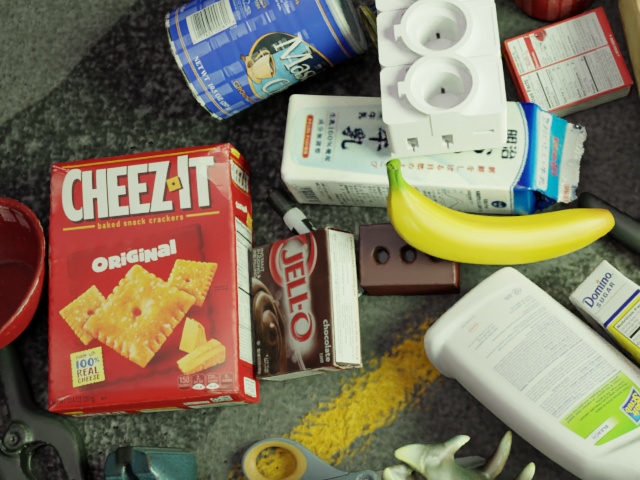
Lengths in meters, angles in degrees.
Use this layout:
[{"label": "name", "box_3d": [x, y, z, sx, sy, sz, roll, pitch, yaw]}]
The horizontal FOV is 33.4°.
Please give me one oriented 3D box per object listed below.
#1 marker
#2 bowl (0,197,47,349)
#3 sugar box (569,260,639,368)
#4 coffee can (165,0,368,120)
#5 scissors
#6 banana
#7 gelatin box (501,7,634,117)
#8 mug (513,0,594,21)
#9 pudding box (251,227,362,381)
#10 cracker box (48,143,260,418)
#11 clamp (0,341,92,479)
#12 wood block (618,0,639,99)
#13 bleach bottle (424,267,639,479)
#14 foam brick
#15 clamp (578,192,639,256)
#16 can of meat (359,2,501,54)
[{"label": "marker", "box_3d": [-0.006, 0.001, 0.902, 0.020, 0.020, 0.121, -39, 73, 1]}, {"label": "bowl", "box_3d": [-0.294, 0.044, 0.919, 0.162, 0.055, 0.162, -11, 56, 17]}, {"label": "sugar box", "box_3d": [0.259, 0.092, 0.749, 0.048, 0.093, 0.176, -48, 41, 0]}, {"label": "coffee can", "box_3d": [-0.044, -0.176, 0.898, 0.140, 0.102, 0.103, -23, 74, 13]}, {"label": "scissors", "box_3d": [0.023, 0.180, 0.857, 0.202, 0.016, 0.096, -27, 74, 4]}, {"label": "banana", "box_3d": [0.128, -0.010, 0.811, 0.197, 0.070, 0.037, 10, 46, -21]}, {"label": "gelatin box", "box_3d": [0.204, -0.143, 0.886, 0.089, 0.030, 0.073, -19, 75, 5]}, {"label": "mug", "box_3d": [0.183, -0.236, 0.883, 0.117, 0.081, 0.093, 16, 81, 14]}, {"label": "pudding box", "box_3d": [-0.012, 0.053, 0.861, 0.090, 0.039, 0.113, -17, 73, 43]}, {"label": "cracker box", "box_3d": [-0.141, 0.035, 0.895, 0.164, 0.072, 0.214, -6, 76, 10]}, {"label": "clamp", "box_3d": [-0.265, 0.175, 0.906, 0.120, 0.039, 0.171, -46, 69, 0]}, {"label": "wood block", "box_3d": [0.293, -0.121, 0.811, 0.091, 0.090, 0.206, -10, 65, 10]}, {"label": "bleach bottle", "box_3d": [0.186, 0.124, 0.755, 0.102, 0.068, 0.251, -41, 46, -4]}, {"label": "foam brick", "box_3d": [0.074, 0.016, 0.865, 0.078, 0.051, 0.053, -3, 77, 11]}, {"label": "clamp", "box_3d": [0.301, 0.026, 0.823, 0.164, 0.036, 0.210, -14, 72, 9]}, {"label": "can of meat", "box_3d": [0.093, -0.170, 0.901, 0.084, 0.057, 0.102, -28, 73, 3]}]
